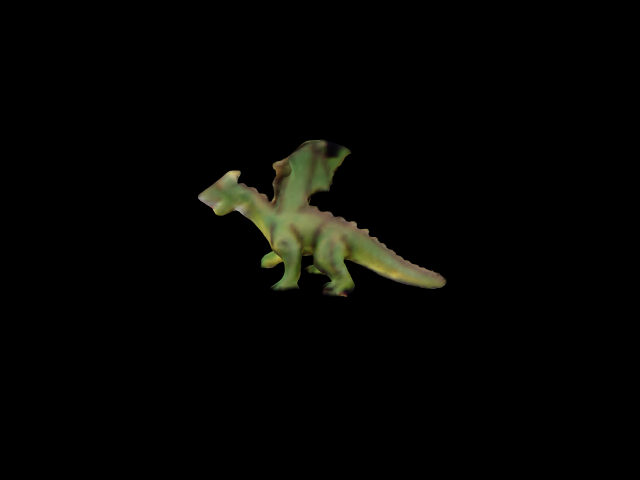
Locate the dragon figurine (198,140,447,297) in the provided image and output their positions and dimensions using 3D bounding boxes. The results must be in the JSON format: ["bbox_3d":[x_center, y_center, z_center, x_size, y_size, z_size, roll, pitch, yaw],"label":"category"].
[{"bbox_3d":[0.003,-0.043,0.850,0.410,0.240,0.123,2,12,7],"label":"dragon figurine"}]
